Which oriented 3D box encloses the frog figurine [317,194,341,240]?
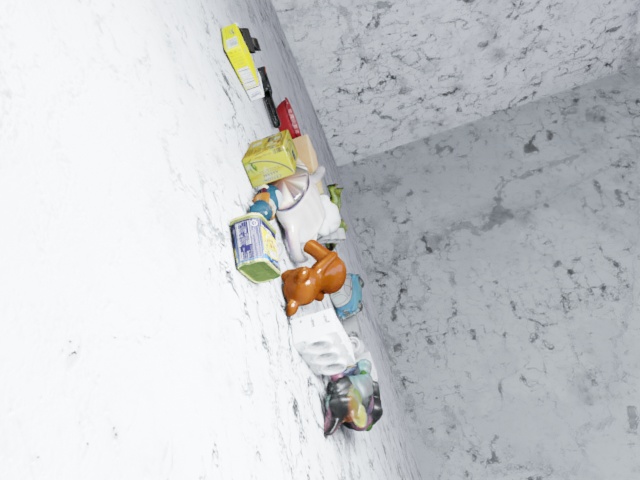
[{"bbox_3d":[0.005,-0.081,1.619,0.157,0.123,0.140,86,9,-70],"label":"frog figurine"}]

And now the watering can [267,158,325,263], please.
[{"bbox_3d":[-0.045,-0.114,1.274,0.219,0.104,0.356,65,25,-48],"label":"watering can"}]

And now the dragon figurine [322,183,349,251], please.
[{"bbox_3d":[0.037,-0.080,1.947,0.410,0.122,0.244,4,76,-72],"label":"dragon figurine"}]
